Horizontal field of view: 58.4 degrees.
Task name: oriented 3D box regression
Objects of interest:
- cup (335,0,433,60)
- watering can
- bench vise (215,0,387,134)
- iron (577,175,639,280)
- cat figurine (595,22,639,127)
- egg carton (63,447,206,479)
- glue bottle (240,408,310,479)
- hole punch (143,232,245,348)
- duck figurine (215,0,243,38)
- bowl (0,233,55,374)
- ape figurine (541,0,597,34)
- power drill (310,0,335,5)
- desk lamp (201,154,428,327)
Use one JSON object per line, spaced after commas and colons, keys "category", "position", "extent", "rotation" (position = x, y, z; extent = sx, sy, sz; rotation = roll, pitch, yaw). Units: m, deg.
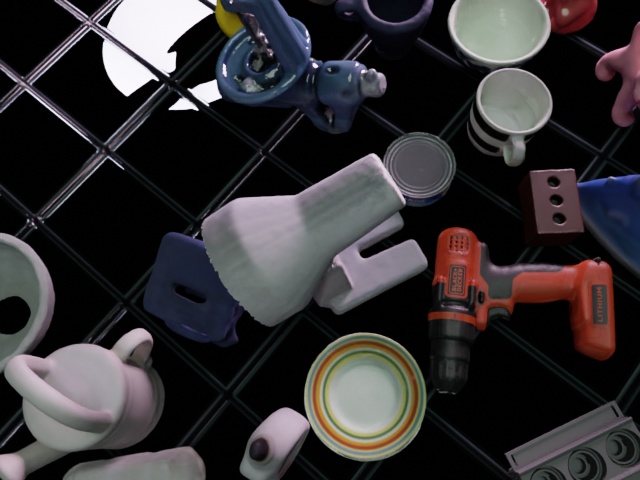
{"category": "cup", "position": [0.079, -0.271, 0.720], "extent": [0.117, 0.095, 0.091], "rotation": [-3, 72, 3]}
{"category": "watering can", "position": [-0.232, 0.158, 0.549], "extent": [0.100, 0.194, 0.173], "rotation": [16, 74, 9]}
{"category": "bench vise", "position": [-0.031, -0.217, 0.644], "extent": [0.207, 0.220, 0.121], "rotation": [-4, 72, 3]}
{"category": "iron", "position": [0.391, -0.013, 0.589], "extent": [0.258, 0.141, 0.119], "rotation": [32, 77, 13]}
{"category": "cat figurine", "position": [0.385, -0.191, 0.660], "extent": [0.067, 0.118, 0.128], "rotation": [-12, 71, 0]}
{"category": "egg carton", "position": [-0.185, 0.271, 0.574], "extent": [0.150, 0.069, 0.107], "rotation": [-10, 71, 1]}
{"category": "glue bottle", "position": [-0.046, 0.195, 0.535], "extent": [0.037, 0.173, 0.078], "rotation": [27, 76, 12]}
{"category": "hole punch", "position": [-0.133, 0.057, 0.630], "extent": [0.108, 0.091, 0.101], "rotation": [21, 75, 11]}
{"category": "duck figurine", "position": [-0.105, -0.319, 0.753], "extent": [0.077, 0.086, 0.104], "rotation": [-26, 72, -4]}
{"category": "bowl", "position": [-0.370, 0.080, 0.647], "extent": [0.167, 0.075, 0.167], "rotation": [-1, 72, 4]}
{"category": "ape figurine", "position": [0.313, -0.307, 0.716], "extent": [0.076, 0.092, 0.078], "rotation": [21, 75, 11]}
{"category": "power drill", "position": [0.001, -0.402, 0.708], "extent": [0.075, 0.208, 0.230], "rotation": [34, 77, 14]}
{"category": "desk lamp", "position": [0.005, 0.002, 0.573], "extent": [0.203, 0.213, 0.118], "rotation": [-27, 72, -5]}
